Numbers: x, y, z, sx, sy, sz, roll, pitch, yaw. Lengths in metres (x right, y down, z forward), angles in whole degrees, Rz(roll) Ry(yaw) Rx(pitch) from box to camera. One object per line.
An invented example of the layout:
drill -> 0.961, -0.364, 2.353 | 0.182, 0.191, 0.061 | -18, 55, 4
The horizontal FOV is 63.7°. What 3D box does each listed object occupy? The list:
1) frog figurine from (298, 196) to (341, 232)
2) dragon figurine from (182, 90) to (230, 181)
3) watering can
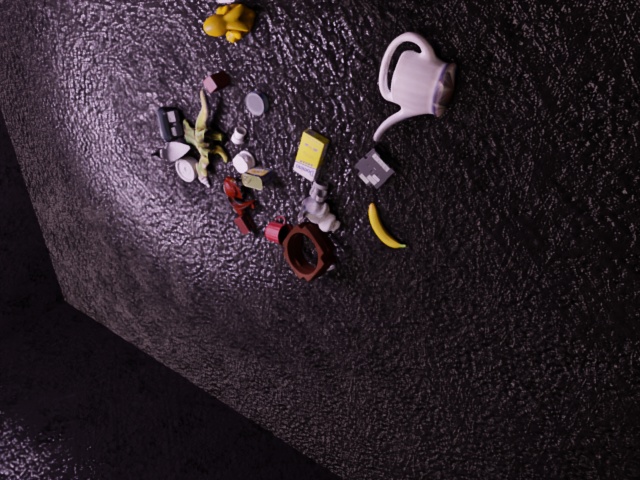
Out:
frog figurine -> 0.006, -0.097, 1.935 | 0.159, 0.125, 0.135 | 11, -26, -11
dragon figurine -> -0.494, -0.427, 2.098 | 0.244, 0.402, 0.124 | 21, 39, 37
watering can -> 0.269, -0.417, 1.491 | 0.226, 0.339, 0.106 | 25, 40, 22
